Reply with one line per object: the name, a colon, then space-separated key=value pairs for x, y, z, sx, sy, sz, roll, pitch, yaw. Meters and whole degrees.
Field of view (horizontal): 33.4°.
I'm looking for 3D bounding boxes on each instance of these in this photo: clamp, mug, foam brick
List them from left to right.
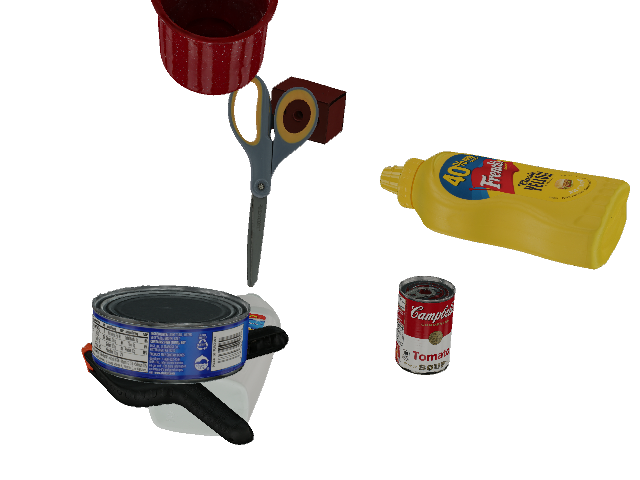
clamp: x=-0.112 y=0.103 z=0.896 sx=0.172 sy=0.039 sz=0.120 roll=15 pitch=39 yaw=17
mug: x=-0.074 y=-0.172 z=0.812 sx=0.093 sy=0.117 sz=0.081 roll=35 pitch=-24 yaw=9
foam brick: x=-0.015 y=-0.155 z=1.268 sx=0.078 sy=0.053 sz=0.051 roll=18 pitch=32 yaw=21

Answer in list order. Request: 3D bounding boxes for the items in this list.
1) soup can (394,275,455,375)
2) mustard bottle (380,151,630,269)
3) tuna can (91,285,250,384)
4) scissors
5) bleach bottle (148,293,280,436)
soup can: x=0.126 y=0.103 z=1.294 sx=0.068 sy=0.102 sz=0.068 roll=1 pitch=23 yaw=-1
mustard bottle: x=0.137 y=-0.031 z=0.837 sx=0.192 sy=0.058 sz=0.096 roll=13 pitch=34 yaw=25
tuna can: x=-0.082 y=0.050 z=0.583 sx=0.086 sy=0.034 sz=0.086 roll=4 pitch=10 yaw=-1
scissors: x=-0.040 y=-0.062 z=1.026 sx=0.096 sy=0.202 sz=0.016 roll=-10 pitch=4 yaw=-8
bleach bottle: x=-0.101 y=0.115 z=1.126 sx=0.102 sy=0.068 sz=0.250 roll=6 pitch=20 yaw=4
